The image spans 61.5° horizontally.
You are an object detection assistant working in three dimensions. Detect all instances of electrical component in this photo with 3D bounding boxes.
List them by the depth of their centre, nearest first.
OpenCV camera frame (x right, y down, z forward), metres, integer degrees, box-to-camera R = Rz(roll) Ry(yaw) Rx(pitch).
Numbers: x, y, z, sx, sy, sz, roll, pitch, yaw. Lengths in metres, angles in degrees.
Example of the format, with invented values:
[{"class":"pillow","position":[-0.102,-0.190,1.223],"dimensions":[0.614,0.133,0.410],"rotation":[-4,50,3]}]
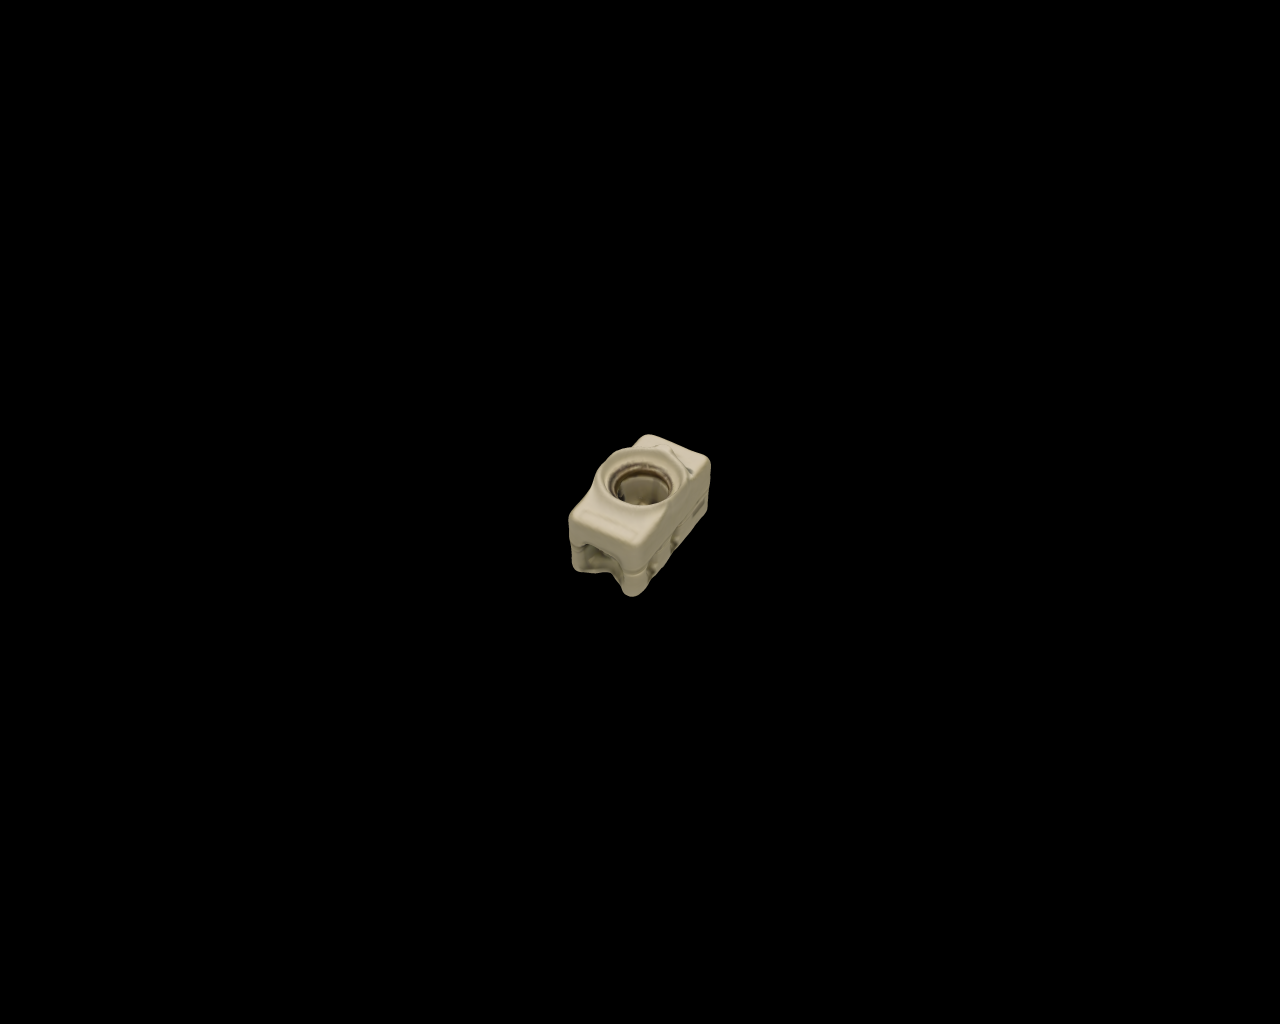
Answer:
[{"class":"electrical component","position":[0.001,-0.003,0.650],"dimensions":[0.050,0.055,0.090],"rotation":[24,50,22]}]
